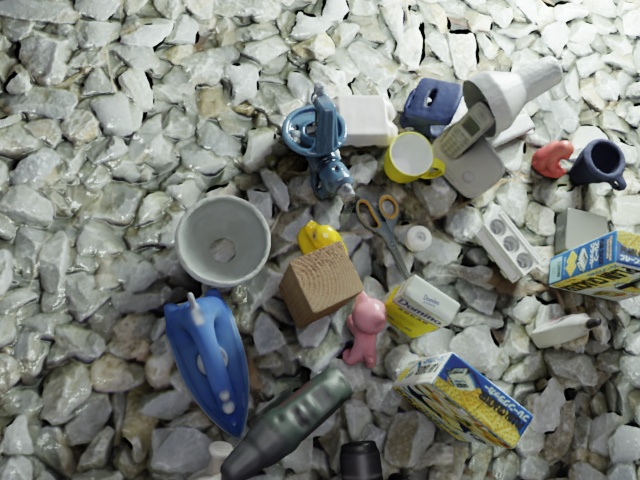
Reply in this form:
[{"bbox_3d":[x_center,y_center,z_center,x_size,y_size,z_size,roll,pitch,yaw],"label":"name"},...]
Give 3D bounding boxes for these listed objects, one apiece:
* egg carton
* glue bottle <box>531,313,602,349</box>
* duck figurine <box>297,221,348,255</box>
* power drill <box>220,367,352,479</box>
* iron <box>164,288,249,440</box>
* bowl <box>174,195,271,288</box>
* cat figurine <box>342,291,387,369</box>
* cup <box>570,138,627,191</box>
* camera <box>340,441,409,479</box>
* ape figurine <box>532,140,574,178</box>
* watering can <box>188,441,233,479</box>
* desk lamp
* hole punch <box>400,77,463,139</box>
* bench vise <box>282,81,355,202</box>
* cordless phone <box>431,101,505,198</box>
[{"bbox_3d":[0.079,-0.234,1.139,0.150,0.069,0.107,-3,75,-11],"label":"egg carton"},{"bbox_3d":[0.457,0.160,1.043,0.078,0.173,0.037,-29,81,-16],"label":"glue bottle"},{"bbox_3d":[0.010,0.004,1.053,0.104,0.086,0.077,40,72,3],"label":"duck figurine"},{"bbox_3d":[-0.057,0.290,0.899,0.230,0.208,0.075,-36,83,-17],"label":"power drill"},{"bbox_3d":[-0.173,0.204,0.937,0.119,0.141,0.258,-20,79,-14],"label":"iron"},{"bbox_3d":[-0.173,0.008,1.026,0.167,0.074,0.167,3,74,-9],"label":"bowl"},{"bbox_3d":[0.084,0.158,1.007,0.067,0.117,0.128,5,74,-8],"label":"cat figurine"},{"bbox_3d":[0.573,-0.141,1.187,0.092,0.095,0.118,-33,82,-16],"label":"cup"},{"bbox_3d":[0.089,0.406,0.949,0.143,0.100,0.137,-3,75,-11],"label":"camera"},{"bbox_3d":[0.488,-0.174,1.183,0.076,0.092,0.078,17,73,-5],"label":"ape figurine"},{"bbox_3d":[-0.169,0.396,0.857,0.101,0.194,0.173,-9,76,-12],"label":"watering can"},{"bbox_3d":[0.363,-0.270,1.123,0.203,0.213,0.118,-26,80,-15],"label":"desk lamp"},{"bbox_3d":[0.226,-0.274,1.165,0.101,0.091,0.109,26,72,-2],"label":"hole punch"},{"bbox_3d":[0.019,-0.180,1.035,0.207,0.219,0.122,45,73,4],"label":"bench vise"},{"bbox_3d":[0.302,-0.175,1.101,0.094,0.185,0.147,-40,84,-17],"label":"cordless phone"}]
